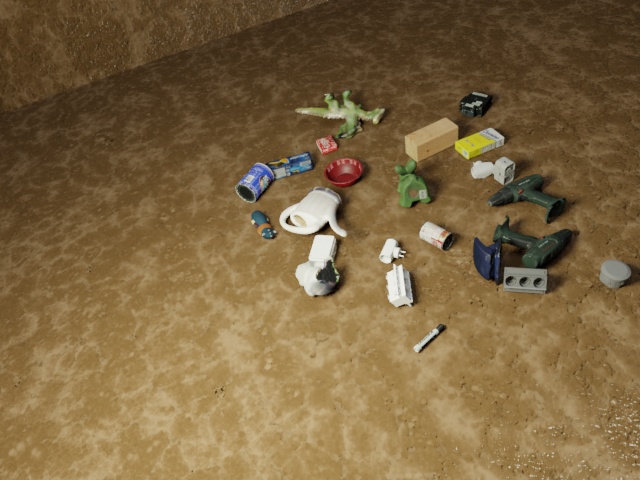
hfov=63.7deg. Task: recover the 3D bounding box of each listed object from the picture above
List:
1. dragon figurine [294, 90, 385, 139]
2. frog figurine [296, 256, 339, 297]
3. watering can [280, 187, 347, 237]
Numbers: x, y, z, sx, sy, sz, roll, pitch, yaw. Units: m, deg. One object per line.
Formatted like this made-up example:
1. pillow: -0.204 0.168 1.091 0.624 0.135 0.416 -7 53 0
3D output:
1. dragon figurine: 0.095 -0.565 2.387 0.410 0.119 0.248 -12 53 3
2. frog figurine: -0.017 0.130 1.750 0.158 0.121 0.140 -22 41 46
3. watering can: 0.006 -0.097 1.927 0.348 0.102 0.228 10 48 39
